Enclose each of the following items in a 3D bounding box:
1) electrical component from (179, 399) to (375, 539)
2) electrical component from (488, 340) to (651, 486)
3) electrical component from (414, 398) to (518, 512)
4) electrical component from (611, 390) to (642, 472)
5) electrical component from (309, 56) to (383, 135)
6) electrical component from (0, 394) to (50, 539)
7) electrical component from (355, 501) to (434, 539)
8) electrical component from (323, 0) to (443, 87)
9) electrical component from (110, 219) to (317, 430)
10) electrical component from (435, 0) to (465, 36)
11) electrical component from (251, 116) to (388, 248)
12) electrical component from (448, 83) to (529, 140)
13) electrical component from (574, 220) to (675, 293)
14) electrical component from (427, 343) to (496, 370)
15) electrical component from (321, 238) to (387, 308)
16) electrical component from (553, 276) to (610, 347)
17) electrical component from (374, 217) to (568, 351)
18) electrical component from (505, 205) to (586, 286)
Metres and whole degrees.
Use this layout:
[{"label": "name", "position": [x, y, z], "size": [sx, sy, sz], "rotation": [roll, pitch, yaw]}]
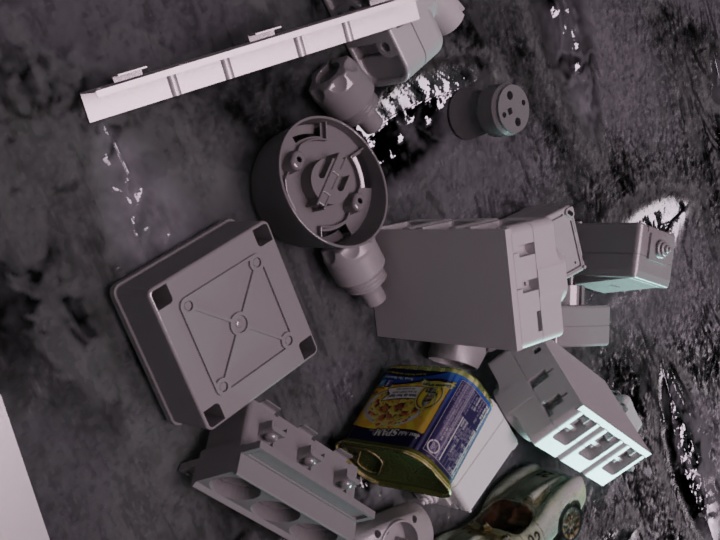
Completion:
[{"label": "electrical component", "position": [-0.056, 0.146, 0.769], "size": [0.121, 0.079, 0.063], "rotation": [40, 44, -35]}, {"label": "electrical component", "position": [0.183, 0.125, 0.951], "size": [0.062, 0.089, 0.150], "rotation": [-39, 139, 15]}, {"label": "electrical component", "position": [0.074, 0.151, 0.889], "size": [0.096, 0.062, 0.061], "rotation": [-48, 121, -30]}, {"label": "electrical component", "position": [0.242, 0.156, 1.056], "size": [0.063, 0.042, 0.081], "rotation": [-49, 122, -34]}, {"label": "electrical component", "position": [-0.007, -0.130, 0.822], "size": [0.062, 0.043, 0.043], "rotation": [45, 63, -35]}, {"label": "electrical component", "position": [-0.274, 0.149, 0.576], "size": [0.186, 0.060, 0.105], "rotation": [-25, 107, -39]}, {"label": "electrical component", "position": [0.018, 0.232, 0.853], "size": [0.077, 0.044, 0.079], "rotation": [-10, 98, -41]}, {"label": "electrical component", "position": [0.020, -0.199, 0.836], "size": [0.059, 0.054, 0.095], "rotation": [-46, 120, -31]}, {"label": "electrical component", "position": [-0.098, 0.035, 0.735], "size": [0.109, 0.056, 0.108], "rotation": [-35, 114, -36]}, {"label": "electrical component", "position": [0.059, -0.219, 0.882], "size": [0.046, 0.040, 0.040], "rotation": [36, 68, -42]}, {"label": "electrical component", "position": [-0.028, -0.062, 0.786], "size": [0.099, 0.064, 0.099], "rotation": [4, 83, -34]}, {"label": "electrical component", "position": [0.110, -0.135, 0.918], "size": [0.045, 0.055, 0.045], "rotation": [-2, 92, -42]}, {"label": "electrical component", "position": [0.252, -0.011, 1.022], "size": [0.062, 0.096, 0.061], "rotation": [14, 81, -41]}, {"label": "electrical component", "position": [0.099, 0.048, 0.921], "size": [0.079, 0.043, 0.077], "rotation": [24, 76, -40]}, {"label": "electrical component", "position": [0.000, 0.000, 0.831], "size": [0.043, 0.043, 0.062], "rotation": [-45, 121, -32]}, {"label": "electrical component", "position": [0.190, 0.032, 1.000], "size": [0.083, 0.047, 0.075], "rotation": [2, 90, -42]}, {"label": "electrical component", "position": [0.081, 0.007, 0.832], "size": [0.062, 0.150, 0.089], "rotation": [-13, 100, -40]}, {"label": "electrical component", "position": [0.142, -0.014, 0.952], "size": [0.096, 0.061, 0.061], "rotation": [-25, 107, -32]}]
